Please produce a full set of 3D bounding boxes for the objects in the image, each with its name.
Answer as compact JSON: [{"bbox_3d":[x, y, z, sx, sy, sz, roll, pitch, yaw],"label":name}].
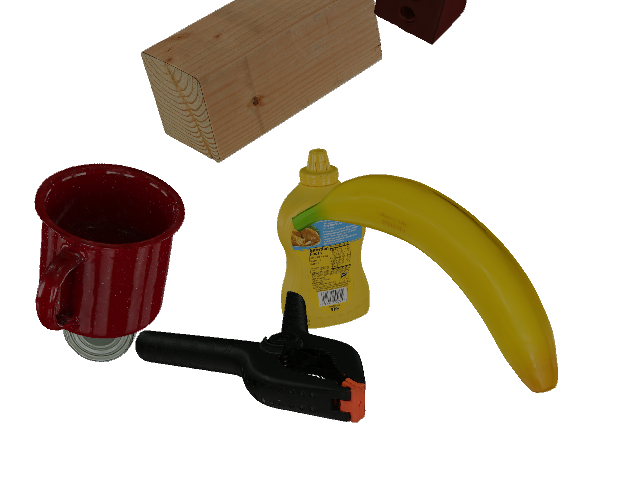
[{"bbox_3d":[0.075,0.012,0.656,0.198,0.070,0.037,35,19,24],"label":"banana"},{"bbox_3d":[-0.143,0.015,0.681,0.093,0.082,0.117,21,35,10],"label":"mug"},{"bbox_3d":[-0.049,-0.172,0.993,0.205,0.091,0.090,-35,44,-26],"label":"wood block"},{"bbox_3d":[0.002,-0.004,1.145,0.096,0.192,0.058,-9,22,-16],"label":"mustard bottle"},{"bbox_3d":[-0.205,0.066,1.032,0.068,0.068,0.102,0,20,1],"label":"soup can"},{"bbox_3d":[0.077,-0.190,0.756,0.053,0.051,0.078,31,-33,14],"label":"foam brick"},{"bbox_3d":[-0.027,0.091,0.861,0.164,0.036,0.210,-19,25,-40],"label":"clamp"}]
